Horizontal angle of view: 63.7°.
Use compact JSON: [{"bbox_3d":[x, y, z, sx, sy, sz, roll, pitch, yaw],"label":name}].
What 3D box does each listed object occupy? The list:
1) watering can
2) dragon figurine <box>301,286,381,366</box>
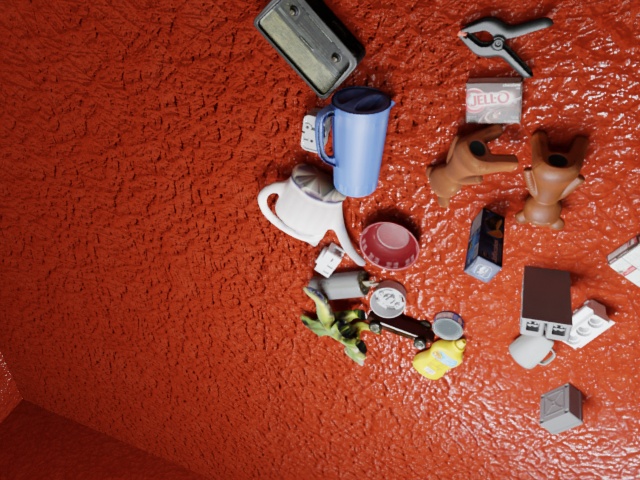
[{"bbox_3d":[0.004,-0.069,1.367,0.347,0.106,0.219,27,132,-4],"label":"watering can"},{"bbox_3d":[0.028,0.264,1.587,0.405,0.125,0.241,44,144,-24],"label":"dragon figurine"}]
